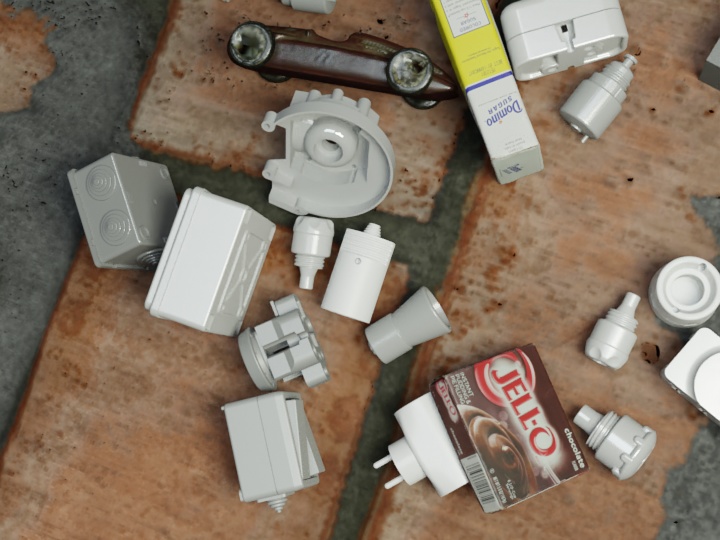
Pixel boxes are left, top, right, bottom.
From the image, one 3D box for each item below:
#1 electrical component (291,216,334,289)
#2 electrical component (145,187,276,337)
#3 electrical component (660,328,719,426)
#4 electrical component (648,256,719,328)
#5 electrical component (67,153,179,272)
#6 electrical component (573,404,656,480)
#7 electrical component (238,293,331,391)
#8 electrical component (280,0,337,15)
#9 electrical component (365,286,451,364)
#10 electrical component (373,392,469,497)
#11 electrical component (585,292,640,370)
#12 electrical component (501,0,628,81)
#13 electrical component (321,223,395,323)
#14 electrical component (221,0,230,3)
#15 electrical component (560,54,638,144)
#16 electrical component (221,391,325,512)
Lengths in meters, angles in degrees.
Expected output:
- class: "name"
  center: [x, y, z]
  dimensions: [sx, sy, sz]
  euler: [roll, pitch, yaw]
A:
- class: "electrical component"
  center: [-0.042, -0.014, 0.921]
  dimensions: [0.035, 0.035, 0.061]
  euler: [9, 93, 12]
- class: "electrical component"
  center: [-0.122, -0.004, 0.898]
  dimensions: [0.056, 0.109, 0.108]
  euler: [19, 87, 10]
- class: "electrical component"
  center: [0.284, 0.091, 0.833]
  dimensions: [0.089, 0.056, 0.050]
  euler: [41, 92, 13]
- class: "electrical component"
  center: [0.259, 0.017, 0.851]
  dimensions: [0.055, 0.047, 0.055]
  euler: [-1, 83, 11]
- class: "electrical component"
  center: [-0.195, -0.049, 0.923]
  dimensions: [0.048, 0.100, 0.099]
  euler: [-23, 79, 20]
- class: "electrical component"
  center: [0.199, 0.132, 0.851]
  dimensions: [0.062, 0.048, 0.048]
  euler: [37, 91, 20]
- class: "electrical component"
  center: [-0.066, 0.067, 0.904]
  dimensions: [0.057, 0.058, 0.078]
  euler: [-23, 79, 4]
- class: "electrical component"
  center: [-0.055, -0.250, 0.950]
  dimensions: [0.078, 0.040, 0.040]
  euler: [11, 85, 13]
- class: "electrical component"
  center: [0.037, 0.049, 0.895]
  dimensions: [0.065, 0.044, 0.044]
  euler: [-32, 78, 10]
- class: "electrical component"
  center: [0.050, 0.149, 0.877]
  dimensions: [0.079, 0.044, 0.077]
  euler: [-31, 78, 6]
- class: "electrical component"
  center: [0.207, 0.047, 0.864]
  dimensions: [0.035, 0.035, 0.061]
  euler: [26, 86, 13]
- class: "electrical component"
  center: [0.168, -0.202, 0.894]
  dimensions: [0.095, 0.054, 0.059]
  euler: [-14, 81, 9]
- class: "electrical component"
  center: [0.000, 0.000, 0.906]
  dimensions: [0.043, 0.043, 0.081]
  euler: [18, 86, 13]
- class: "electrical component"
  center: [-0.127, -0.301, 0.960]
  dimensions: [0.061, 0.062, 0.096]
  euler: [32, 90, 13]
- class: "electrical component"
  center: [0.200, -0.144, 0.887]
  dimensions: [0.040, 0.040, 0.078]
  euler: [39, 92, 13]
- class: "electrical component"
  center: [-0.068, 0.151, 0.891]
  dimensions: [0.061, 0.062, 0.096]
  euler: [-15, 80, 9]
